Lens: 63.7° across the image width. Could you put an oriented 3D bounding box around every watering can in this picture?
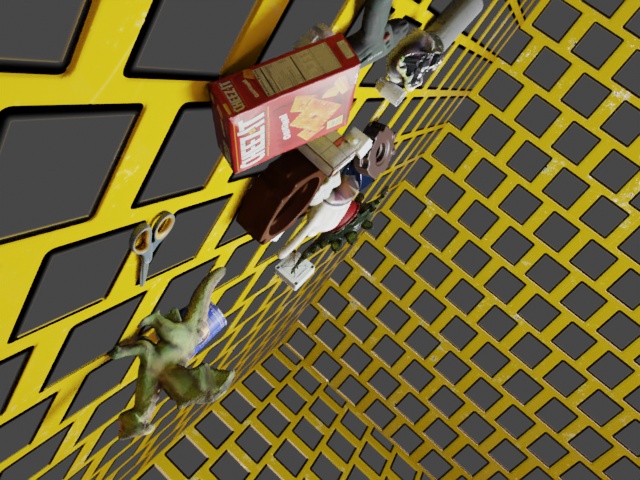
[{"bbox_3d":[0.005,-0.081,1.600,0.354,0.104,0.219,-42,167,-44],"label":"watering can"}]

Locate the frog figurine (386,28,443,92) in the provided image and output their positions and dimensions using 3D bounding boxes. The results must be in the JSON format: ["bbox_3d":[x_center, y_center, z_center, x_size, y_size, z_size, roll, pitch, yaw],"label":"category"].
[{"bbox_3d":[0.215,-0.447,1.251,0.163,0.122,0.134,-98,-153,-53],"label":"frog figurine"}]

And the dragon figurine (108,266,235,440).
[{"bbox_3d":[-0.292,0.254,1.133,0.416,0.245,0.119,-43,163,-24],"label":"dragon figurine"}]
